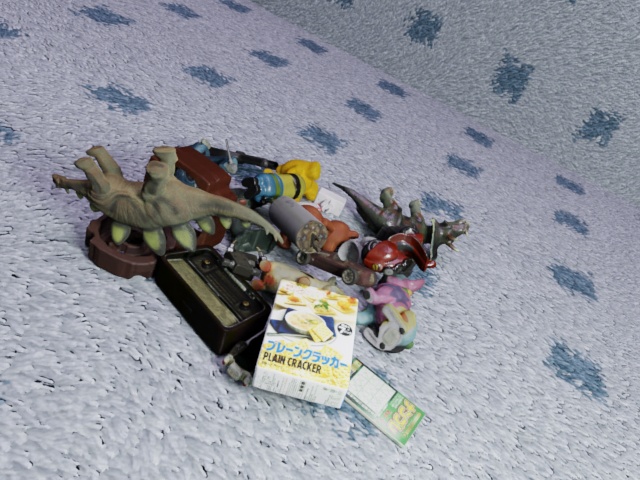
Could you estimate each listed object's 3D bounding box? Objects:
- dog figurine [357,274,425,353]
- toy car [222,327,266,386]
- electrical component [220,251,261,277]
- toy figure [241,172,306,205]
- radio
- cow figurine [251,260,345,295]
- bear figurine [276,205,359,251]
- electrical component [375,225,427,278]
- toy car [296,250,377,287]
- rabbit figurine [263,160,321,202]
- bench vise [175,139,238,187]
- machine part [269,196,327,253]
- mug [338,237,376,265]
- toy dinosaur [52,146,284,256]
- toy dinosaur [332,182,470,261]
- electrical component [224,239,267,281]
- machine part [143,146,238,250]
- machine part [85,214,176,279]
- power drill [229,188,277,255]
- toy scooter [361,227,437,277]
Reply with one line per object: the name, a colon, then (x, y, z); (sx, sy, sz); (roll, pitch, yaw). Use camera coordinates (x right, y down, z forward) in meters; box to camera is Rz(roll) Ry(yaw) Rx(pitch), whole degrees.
dog figurine: (0.183, 0.155, 1.238); (0.219, 0.108, 0.192); (-12, 47, -47)
toy car: (-0.101, 0.207, 1.017); (0.073, 0.056, 0.202); (42, 37, 14)
electrical component: (-0.167, 0.048, 1.103); (0.094, 0.021, 0.063); (21, 18, -38)
toy figure: (-0.111, -0.130, 1.348); (0.089, 0.082, 0.180); (11, 10, 34)
radio: (-0.211, 0.109, 1.062); (0.230, 0.073, 0.131); (43, 36, 26)
cow figurine: (-0.038, 0.105, 1.169); (0.195, 0.085, 0.127); (20, 5, 13)
bear figurine: (-0.001, -0.008, 1.362); (0.120, 0.132, 0.195); (8, -18, 41)
electrical component: (0.199, 0.028, 1.418); (0.058, 0.114, 0.134); (-1, 41, -42)
toy car: (0.034, 0.055, 1.177); (0.202, 0.053, 0.089); (22, 10, 40)
rabbit figurine: (-0.085, -0.146, 1.484); (0.162, 0.121, 0.173); (19, 51, -4)
bench vise: (-0.294, -0.184, 1.341); (0.241, 0.128, 0.224); (0, 28, 30)
machine part: (-0.053, -0.038, 1.212); (0.079, 0.079, 0.243); (5, 21, -29)
mug: (0.113, 0.038, 1.363); (0.107, 0.109, 0.081); (12, 27, -42)
toy dinosaur: (-0.300, -0.073, 1.020); (0.472, 0.198, 0.105); (8, 36, 12)
toy dinosaur: (0.222, -0.046, 1.534); (0.405, 0.131, 0.192); (13, 33, -15)
electrical component: (-0.171, 0.046, 1.199); (0.102, 0.045, 0.078); (20, 39, -10)
machine part: (-0.288, -0.086, 1.172); (0.202, 0.200, 0.087); (35, 31, 15)
machine part: (-0.390, 0.006, 1.108); (0.179, 0.056, 0.179); (18, 34, -13)
power drill: (-0.181, -0.057, 1.319); (0.232, 0.086, 0.207); (-3, 46, -38)
toy scooter: (0.197, 0.039, 1.284); (0.184, 0.075, 0.135); (-24, 49, -27)
